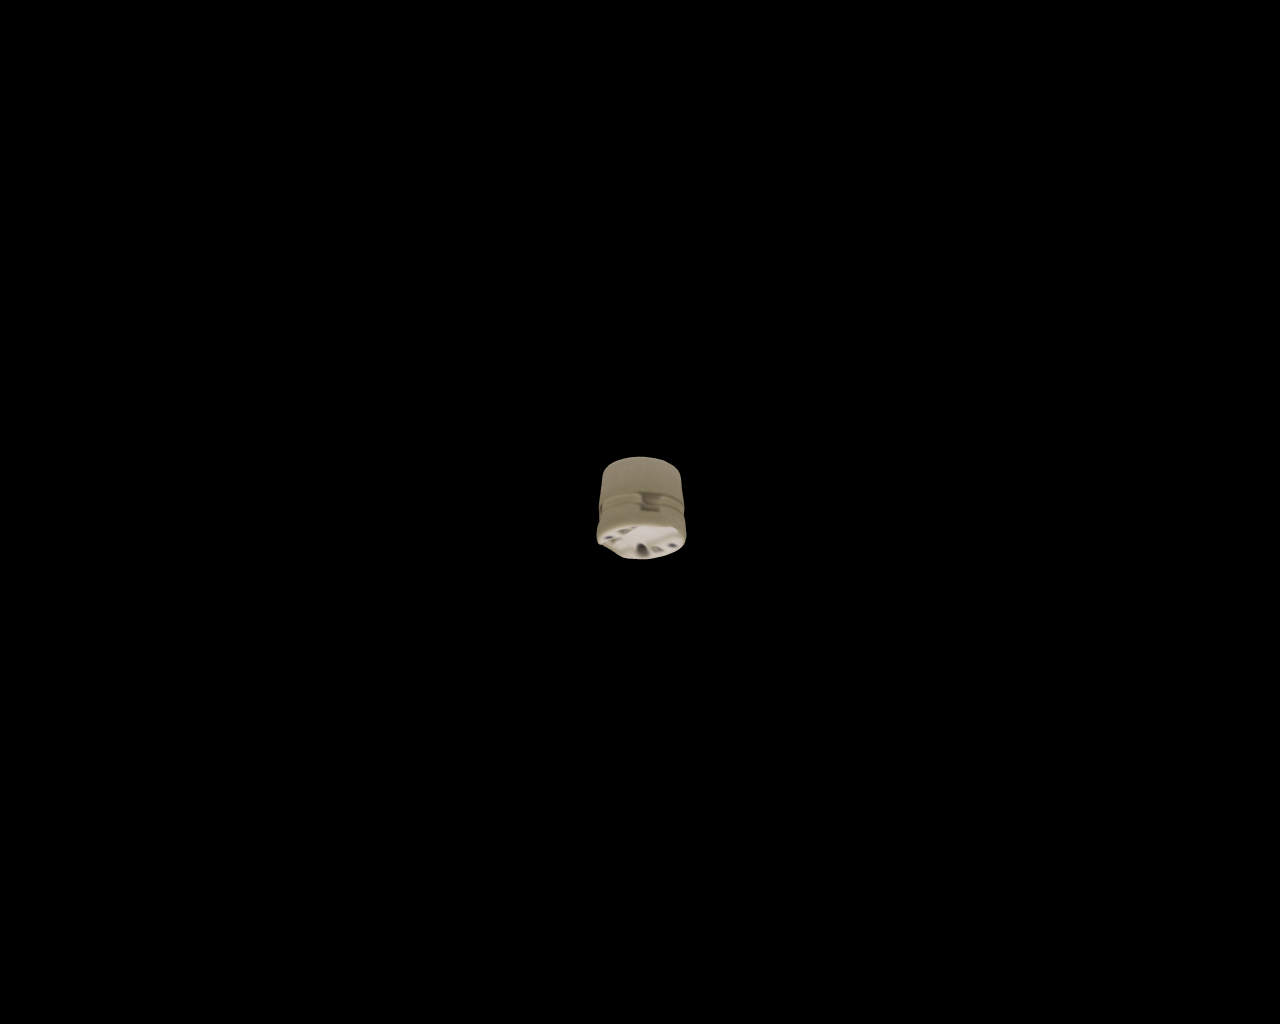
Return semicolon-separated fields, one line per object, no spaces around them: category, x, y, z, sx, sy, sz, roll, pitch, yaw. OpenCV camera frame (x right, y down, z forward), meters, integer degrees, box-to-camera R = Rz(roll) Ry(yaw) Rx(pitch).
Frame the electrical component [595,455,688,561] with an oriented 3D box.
electrical component;0.001;-0.003;0.650;0.055;0.047;0.055;0;-26;0
